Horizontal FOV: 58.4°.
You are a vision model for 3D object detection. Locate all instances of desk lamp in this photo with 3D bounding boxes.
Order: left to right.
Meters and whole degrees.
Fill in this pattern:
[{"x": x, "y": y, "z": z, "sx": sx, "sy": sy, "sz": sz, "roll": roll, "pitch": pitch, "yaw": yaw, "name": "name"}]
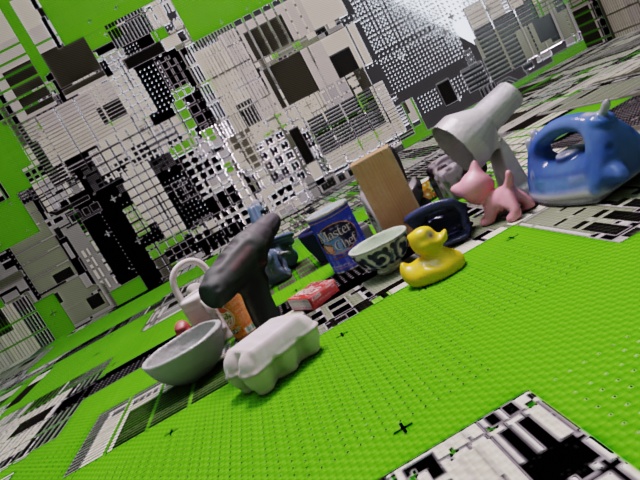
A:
[{"x": 0.349, "y": -0.183, "z": 1.116, "sx": 0.203, "sy": 0.213, "sz": 0.118, "roll": -29, "pitch": 10, "yaw": -6, "name": "desk lamp"}]

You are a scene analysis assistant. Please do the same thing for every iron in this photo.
[{"x": 0.408, "y": -0.141, "z": 0.942, "sx": 0.119, "sy": 0.141, "sz": 0.257, "roll": -31, "pitch": 10, "yaw": -18, "name": "iron"}]

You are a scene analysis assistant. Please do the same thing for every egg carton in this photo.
[{"x": -0.073, "y": 0.172, "z": 0.878, "sx": 0.151, "sy": 0.069, "sz": 0.107, "roll": -35, "pitch": 11, "yaw": -35, "name": "egg carton"}]

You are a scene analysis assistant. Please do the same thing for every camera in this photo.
[{"x": 0.347, "y": -0.173, "z": 1.427, "sx": 0.137, "sy": 0.101, "sz": 0.143, "roll": -29, "pitch": 9, "yaw": -4, "name": "camera"}]

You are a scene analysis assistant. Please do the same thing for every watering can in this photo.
[{"x": -0.260, "y": 0.132, "z": 1.255, "sx": 0.101, "sy": 0.194, "sz": 0.172, "roll": -36, "pitch": 12, "yaw": -37, "name": "watering can"}]

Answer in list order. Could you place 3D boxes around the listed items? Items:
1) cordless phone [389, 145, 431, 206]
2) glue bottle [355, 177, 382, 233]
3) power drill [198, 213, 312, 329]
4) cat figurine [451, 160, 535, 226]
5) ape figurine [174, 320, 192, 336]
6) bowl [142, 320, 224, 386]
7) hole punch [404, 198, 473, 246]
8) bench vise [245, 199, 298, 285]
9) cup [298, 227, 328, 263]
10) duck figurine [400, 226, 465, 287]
[{"x": 0.202, "y": -0.144, "z": 1.430, "sx": 0.094, "sy": 0.185, "sz": 0.147, "roll": -27, "pitch": 9, "yaw": 8, "name": "cordless phone"}, {"x": 0.124, "y": -0.081, "z": 1.349, "sx": 0.037, "sy": 0.173, "sz": 0.078, "roll": -30, "pitch": 10, "yaw": -11, "name": "glue bottle"}, {"x": -0.104, "y": 0.081, "z": 1.023, "sx": 0.075, "sy": 0.208, "sz": 0.230, "roll": -20, "pitch": 12, "yaw": 40, "name": "power drill"}, {"x": 0.307, "y": -0.091, "z": 1.041, "sx": 0.067, "sy": 0.118, "sz": 0.127, "roll": -34, "pitch": 11, "yaw": -31, "name": "cat figurine"}, {"x": -0.273, "y": 0.210, "z": 1.189, "sx": 0.078, "sy": 0.092, "sz": 0.076, "roll": -27, "pitch": 9, "yaw": 6, "name": "ape figurine"}, {"x": -0.244, "y": 0.224, "z": 1.081, "sx": 0.167, "sy": 0.075, "sz": 0.167, "roll": -27, "pitch": 9, "yaw": 5, "name": "bowl"}, {"x": 0.222, "y": -0.036, "z": 1.077, "sx": 0.108, "sy": 0.091, "sz": 0.101, "roll": -24, "pitch": 10, "yaw": 26, "name": "hole punch"}, {"x": -0.134, "y": -0.004, "z": 1.543, "sx": 0.121, "sy": 0.220, "sz": 0.207, "roll": -28, "pitch": 9, "yaw": 1, "name": "bench vise"}, {"x": 0.013, "y": 0.005, "z": 1.453, "sx": 0.117, "sy": 0.095, "sz": 0.092, "roll": -20, "pitch": 12, "yaw": 40, "name": "cup"}, {"x": 0.171, "y": 0.021, "z": 0.928, "sx": 0.104, "sy": 0.086, "sz": 0.077, "roll": -26, "pitch": 10, "yaw": 16, "name": "duck figurine"}]
